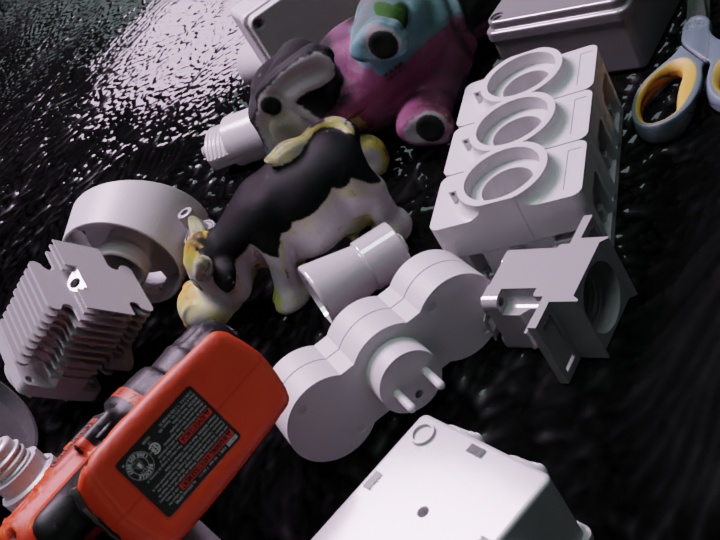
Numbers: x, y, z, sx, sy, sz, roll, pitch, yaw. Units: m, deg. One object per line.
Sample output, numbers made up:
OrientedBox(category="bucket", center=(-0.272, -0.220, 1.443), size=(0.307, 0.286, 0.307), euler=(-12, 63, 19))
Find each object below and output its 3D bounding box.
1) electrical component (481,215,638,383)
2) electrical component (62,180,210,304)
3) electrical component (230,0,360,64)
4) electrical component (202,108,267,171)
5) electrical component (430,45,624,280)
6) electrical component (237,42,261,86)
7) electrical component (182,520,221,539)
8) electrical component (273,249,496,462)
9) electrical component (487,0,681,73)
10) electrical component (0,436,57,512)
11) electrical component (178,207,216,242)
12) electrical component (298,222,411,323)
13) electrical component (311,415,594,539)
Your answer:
OrientedBox(category="electrical component", center=(0.102, 0.015, 0.560), size=(0.064, 0.042, 0.081), euler=(-4, 42, 43))
OrientedBox(category="electrical component", center=(-0.166, -0.022, 0.790), size=(0.099, 0.099, 0.064), euler=(-13, 44, 28))
OrientedBox(category="electrical component", center=(-0.032, -0.197, 0.891), size=(0.109, 0.108, 0.056), euler=(-36, 30, -5))
OrientedBox(category="electrical component", center=(-0.095, -0.110, 0.890), size=(0.081, 0.043, 0.043), euler=(-17, 36, 24))
OrientedBox(category="electrical component", center=(0.103, -0.065, 0.645), size=(0.089, 0.061, 0.150), euler=(-14, 37, 28))
OrientedBox(category="electrical component", center=(-0.078, -0.190, 0.980), size=(0.055, 0.045, 0.045), euler=(6, 49, 44))
OrientedBox(category="electrical component", center=(-0.072, 0.152, 0.529), size=(0.065, 0.044, 0.044), euler=(12, 54, 42))
OrientedBox(category="electrical component", center=(0.019, 0.051, 0.572), size=(0.138, 0.052, 0.074), euler=(-38, 33, -7))
OrientedBox(category="electrical component", center=(0.162, -0.189, 0.761), size=(0.109, 0.056, 0.108), euler=(0, 45, 40))
OrientedBox(category="electrical component", center=(-0.199, 0.125, 0.643), size=(0.040, 0.078, 0.040), euler=(-36, 21, 16))
OrientedBox(category="electrical component", center=(-0.108, -0.019, 0.764), size=(0.035, 0.061, 0.035), euler=(-23, 34, 17))
OrientedBox(category="electrical component", center=(0.000, 0.000, 0.668), size=(0.065, 0.044, 0.044), euler=(-33, 32, -8))
OrientedBox(category="electrical component", center=(0.037, 0.119, 0.471), size=(0.099, 0.048, 0.100), euler=(-46, 35, -19))
